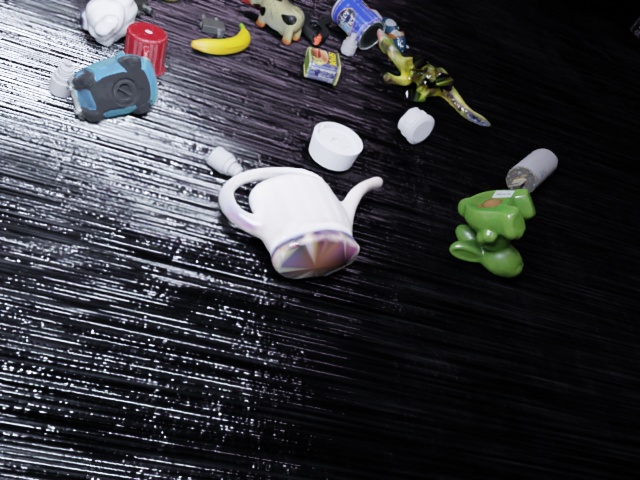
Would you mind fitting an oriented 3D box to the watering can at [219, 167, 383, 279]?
[{"bbox_3d":[0.003,-0.045,0.892,0.348,0.101,0.229,-3,50,-29],"label":"watering can"}]

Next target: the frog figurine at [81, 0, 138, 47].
[{"bbox_3d":[-0.434,-0.474,1.081,0.121,0.137,0.162,23,12,-48],"label":"frog figurine"}]

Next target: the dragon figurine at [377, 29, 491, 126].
[{"bbox_3d":[0.323,-0.474,1.498,0.410,0.120,0.248,35,34,-3],"label":"dragon figurine"}]
